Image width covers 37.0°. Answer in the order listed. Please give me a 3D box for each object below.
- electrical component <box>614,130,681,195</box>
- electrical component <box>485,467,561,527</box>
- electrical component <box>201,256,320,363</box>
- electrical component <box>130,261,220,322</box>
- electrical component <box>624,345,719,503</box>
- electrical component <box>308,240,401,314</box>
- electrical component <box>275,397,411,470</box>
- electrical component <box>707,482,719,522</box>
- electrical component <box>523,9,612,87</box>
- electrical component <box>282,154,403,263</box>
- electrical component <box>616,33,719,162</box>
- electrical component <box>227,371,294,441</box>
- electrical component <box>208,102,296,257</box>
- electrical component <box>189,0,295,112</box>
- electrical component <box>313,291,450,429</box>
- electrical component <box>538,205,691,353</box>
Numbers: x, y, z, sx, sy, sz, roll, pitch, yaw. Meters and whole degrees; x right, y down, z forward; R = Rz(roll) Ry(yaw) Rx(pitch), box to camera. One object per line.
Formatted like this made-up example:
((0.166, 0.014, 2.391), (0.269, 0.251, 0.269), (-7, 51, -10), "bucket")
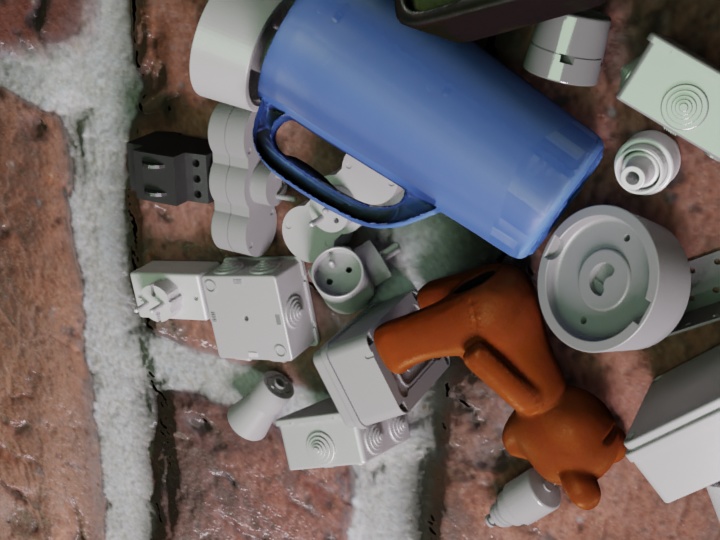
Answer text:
((0.203, -0.074, 0.770), (0.043, 0.062, 0.043), (12, 115, 25), "electrical component")
((0.139, 0.203, 0.936), (0.040, 0.040, 0.078), (50, 126, 3), "electrical component")
((-0.093, 0.036, 0.993), (0.100, 0.048, 0.099), (0, 110, 30), "electrical component")
((-0.183, 0.025, 1.024), (0.083, 0.076, 0.047), (1, 111, 29), "electrical component")
((0.260, 0.104, 0.785), (0.109, 0.109, 0.056), (-36, 93, 35), "electrical component")
((0.000, 0.000, 0.916), (0.079, 0.077, 0.044), (-32, 77, -2), "electrical component")
((-0.013, 0.143, 0.964), (0.100, 0.100, 0.048), (-12, 91, 33), "electrical component")
((0.304, 0.150, 0.782), (0.108, 0.108, 0.060), (-27, 89, 35), "electrical component")
((0.149, -0.162, 0.769), (0.055, 0.055, 0.047), (22, 116, 21), "electrical component")
((-0.018, -0.054, 0.897), (0.052, 0.074, 0.138), (50, 125, 2), "electrical component")
((0.224, -0.115, 0.720), (0.100, 0.100, 0.048), (34, 110, 13), "electrical component")
((-0.093, 0.128, 1.038), (0.044, 0.044, 0.065), (44, 120, 7), "electrical component")
((-0.088, -0.077, 0.941), (0.074, 0.052, 0.138), (13, 116, 25), "electrical component")
((-0.083, -0.179, 0.864), (0.060, 0.108, 0.108), (24, 120, 12), "electrical component")
((0.019, 0.075, 0.907), (0.057, 0.113, 0.078), (-22, 99, 32), "electrical component")
((0.193, 0.009, 0.798), (0.108, 0.060, 0.108), (-11, 75, 48), "electrical component")
